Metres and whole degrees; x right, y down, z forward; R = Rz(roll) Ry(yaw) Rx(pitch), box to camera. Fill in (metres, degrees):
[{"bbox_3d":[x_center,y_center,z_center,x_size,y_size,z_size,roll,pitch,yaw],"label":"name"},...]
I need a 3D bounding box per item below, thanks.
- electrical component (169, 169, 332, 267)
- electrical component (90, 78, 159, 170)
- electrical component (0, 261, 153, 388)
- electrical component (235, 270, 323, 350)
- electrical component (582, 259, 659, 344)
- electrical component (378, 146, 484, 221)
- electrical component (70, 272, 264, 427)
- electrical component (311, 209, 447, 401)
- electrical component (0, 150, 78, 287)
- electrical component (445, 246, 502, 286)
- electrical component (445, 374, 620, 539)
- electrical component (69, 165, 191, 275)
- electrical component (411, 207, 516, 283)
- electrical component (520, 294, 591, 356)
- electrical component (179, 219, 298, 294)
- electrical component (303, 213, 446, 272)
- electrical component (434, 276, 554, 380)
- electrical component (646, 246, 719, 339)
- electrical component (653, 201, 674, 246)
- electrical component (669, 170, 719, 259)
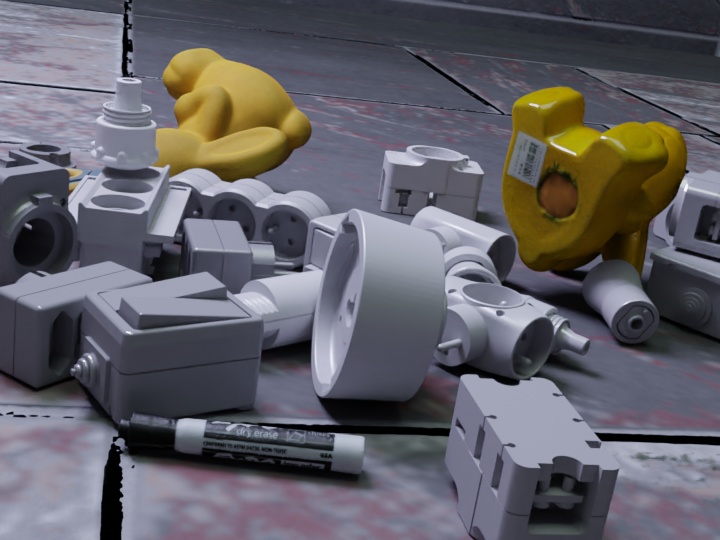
[{"bbox_3d":[-0.086,-0.046,0.845,0.138,0.052,0.074,13,19,13],"label":"electrical component"},{"bbox_3d":[-0.166,-0.104,0.766,0.048,0.062,0.048,7,19,-2],"label":"electrical component"},{"bbox_3d":[-0.176,0.023,0.616,0.076,0.047,0.083,19,22,31],"label":"electrical component"},{"bbox_3d":[-0.055,0.026,0.664,0.081,0.043,0.043,-9,26,-41],"label":"electrical component"},{"bbox_3d":[0.191,0.025,0.780,0.044,0.044,0.065,6,24,-7],"label":"electrical component"},{"bbox_3d":[0.067,-0.083,1.013,0.089,0.055,0.050,6,19,-6],"label":"electrical component"},{"bbox_3d":[-0.107,0.040,0.575,0.096,0.061,0.062,-5,23,-34],"label":"electrical component"},{"bbox_3d":[0.015,0.024,0.613,0.060,0.108,0.108,10,18,-13],"label":"electrical component"},{"bbox_3d":[-0.214,-0.022,0.665,0.056,0.089,0.050,21,22,32],"label":"electrical component"},{"bbox_3d":[0.077,0.011,0.764,0.045,0.045,0.055,8,18,-2],"label":"electrical component"},{"bbox_3d":[0.077,0.094,0.506,0.050,0.055,0.089,4,19,-14],"label":"electrical component"},{"bbox_3d":[-0.165,-0.031,0.753,0.079,0.063,0.121,7,19,-5],"label":"electrical component"},{"bbox_3d":[0.068,-0.016,0.840,0.077,0.043,0.079,24,24,38],"label":"electrical component"},{"bbox_3d":[0.123,0.040,0.715,0.061,0.035,0.035,23,24,32],"label":"electrical component"},{"bbox_3d":[-0.080,-0.001,0.727,0.077,0.047,0.065,3,20,-16],"label":"electrical component"},{"bbox_3d":[0.000,0.000,0.736,0.096,0.061,0.061,23,24,37],"label":"electrical component"},{"bbox_3d":[0.069,0.038,0.681,0.079,0.044,0.077,-11,27,-43],"label":"electrical component"},{"bbox_3d":[0.278,0.016,0.828,0.100,0.048,0.100,25,25,39],"label":"electrical component"},{"bbox_3d":[0.326,-0.044,1.019,0.056,0.050,0.089,-2,21,-27],"label":"electrical component"},{"bbox_3d":[0.280,-0.045,0.848,0.056,0.050,0.089,18,21,24],"label":"electrical component"}]
